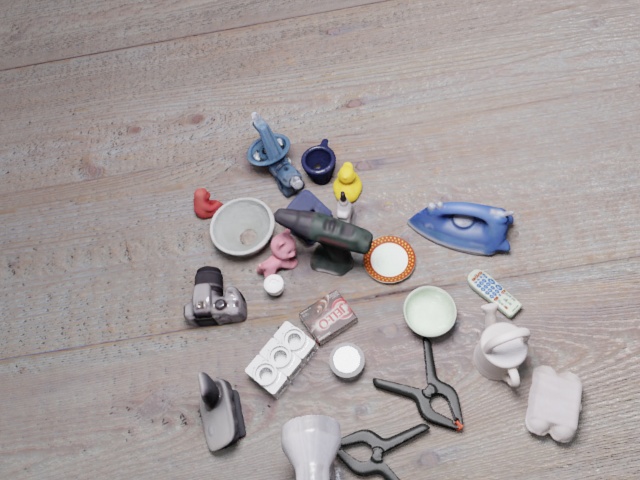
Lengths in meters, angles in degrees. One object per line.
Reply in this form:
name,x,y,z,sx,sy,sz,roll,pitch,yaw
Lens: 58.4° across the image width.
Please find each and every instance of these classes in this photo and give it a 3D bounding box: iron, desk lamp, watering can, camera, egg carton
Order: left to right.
camera,-0.257,0.130,1.389,0.143,0.101,0.137,-7,63,3
desk lamp,-0.006,0.465,1.128,0.118,0.214,0.203,-8,63,3
iron,0.341,-0.052,1.391,0.258,0.141,0.119,9,65,11
watering can,0.384,0.221,1.218,0.101,0.194,0.172,-33,64,-10
egg carton,0.495,0.346,1.213,0.107,0.069,0.150,13,66,13

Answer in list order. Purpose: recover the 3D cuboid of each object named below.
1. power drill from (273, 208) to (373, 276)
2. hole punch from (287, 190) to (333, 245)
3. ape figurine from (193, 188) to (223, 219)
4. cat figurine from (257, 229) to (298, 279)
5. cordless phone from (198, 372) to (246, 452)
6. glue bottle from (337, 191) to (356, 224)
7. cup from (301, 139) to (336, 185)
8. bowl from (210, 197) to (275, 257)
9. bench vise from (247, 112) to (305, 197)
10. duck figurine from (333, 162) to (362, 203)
power drill,0.013,0.005,1.361,0.229,0.209,0.075,11,65,12
hole punch,-0.029,-0.059,1.465,0.101,0.091,0.109,34,72,21
ape figurine,-0.306,-0.104,1.518,0.076,0.092,0.077,-37,65,-12
cat figurine,-0.104,0.035,1.410,0.128,0.118,0.067,-41,66,-14
cordless phone,-0.227,0.363,1.221,0.094,0.185,0.147,-20,63,-3
glue bottle,0.061,-0.070,1.414,0.037,0.173,0.078,7,64,10
cup,0.003,-0.203,1.531,0.091,0.095,0.118,11,65,12
bowl,-0.193,-0.022,1.474,0.167,0.075,0.167,-3,63,5
bench vise,-0.109,-0.230,1.487,0.207,0.220,0.122,31,71,20
duck figurine,0.070,-0.155,1.505,0.077,0.086,0.104,3,64,8
